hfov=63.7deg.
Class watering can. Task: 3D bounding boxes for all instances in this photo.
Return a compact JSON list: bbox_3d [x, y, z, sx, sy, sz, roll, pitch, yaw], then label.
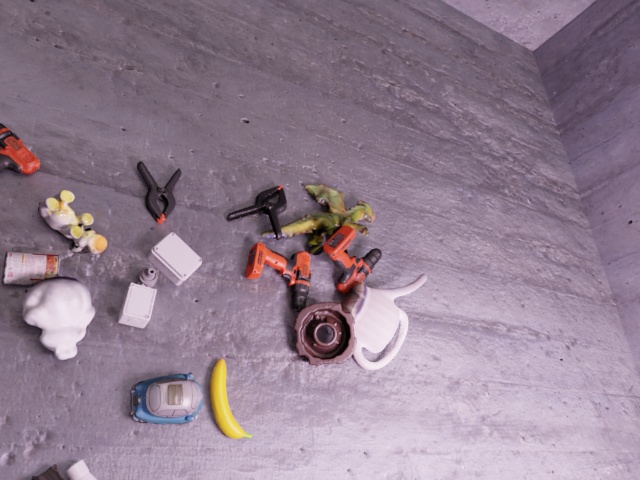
[{"bbox_3d":[0.176,0.202,1.518,0.223,0.103,0.353,36,68,-15],"label":"watering can"}]

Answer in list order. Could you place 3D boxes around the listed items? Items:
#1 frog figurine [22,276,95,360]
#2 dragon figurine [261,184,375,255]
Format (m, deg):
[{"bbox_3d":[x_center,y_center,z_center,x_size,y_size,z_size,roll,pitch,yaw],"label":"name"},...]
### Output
[{"bbox_3d":[-0.542,0.161,1.068,0.136,0.121,0.163,21,41,-47],"label":"frog figurine"},{"bbox_3d":[0.005,-0.081,1.607,0.410,0.119,0.248,7,44,-23],"label":"dragon figurine"}]
